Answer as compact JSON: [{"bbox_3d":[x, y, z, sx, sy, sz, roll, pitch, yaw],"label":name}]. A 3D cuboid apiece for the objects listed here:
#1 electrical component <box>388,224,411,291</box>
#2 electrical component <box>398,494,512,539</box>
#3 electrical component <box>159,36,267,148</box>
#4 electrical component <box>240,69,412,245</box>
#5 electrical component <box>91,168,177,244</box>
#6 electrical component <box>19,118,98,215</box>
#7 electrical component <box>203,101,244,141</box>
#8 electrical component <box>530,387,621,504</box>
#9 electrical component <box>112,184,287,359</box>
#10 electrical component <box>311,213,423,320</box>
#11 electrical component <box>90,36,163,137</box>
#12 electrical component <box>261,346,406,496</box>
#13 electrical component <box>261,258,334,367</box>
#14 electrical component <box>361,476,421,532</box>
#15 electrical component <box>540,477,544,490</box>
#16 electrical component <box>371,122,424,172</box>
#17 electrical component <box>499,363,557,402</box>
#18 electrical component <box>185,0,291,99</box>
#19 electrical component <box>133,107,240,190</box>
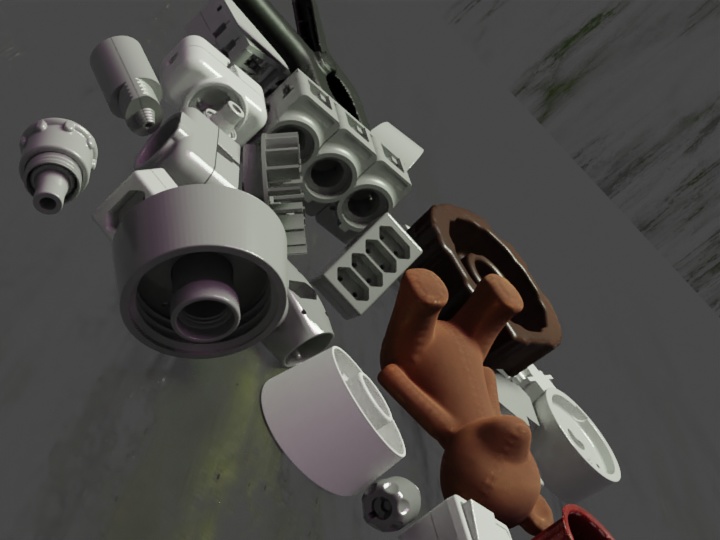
[{"bbox_3d":[0.051,-0.008,1.079,0.057,0.058,0.078,22,33,-49],"label":"electrical component"},{"bbox_3d":[0.073,0.197,0.719,0.062,0.061,0.096,37,22,-32],"label":"electrical component"},{"bbox_3d":[-0.131,-0.155,0.961,0.095,0.054,0.059,38,22,-30],"label":"electrical component"},{"bbox_3d":[-0.034,-0.103,1.021,0.150,0.089,0.061,38,22,-30],"label":"electrical component"},{"bbox_3d":[-0.130,-0.030,0.731,0.065,0.047,0.077,51,19,5],"label":"electrical component"},{"bbox_3d":[-0.189,-0.060,0.664,0.048,0.048,0.062,37,29,-32],"label":"electrical component"},{"bbox_3d":[-0.122,-0.112,0.883,0.048,0.062,0.048,42,20,-19],"label":"electrical component"},{"bbox_3d":[0.192,0.174,1.033,0.108,0.060,0.108,42,20,-19],"label":"electrical component"},{"bbox_3d":[-0.095,0.009,0.648,0.108,0.108,0.060,34,30,-37],"label":"electrical component"},{"bbox_3d":[0.000,0.000,0.937,0.047,0.083,0.076,47,-20,-6],"label":"electrical component"},{"bbox_3d":[-0.178,-0.140,0.842,0.043,0.043,0.081,22,32,-53],"label":"electrical component"},{"bbox_3d":[-0.015,0.103,0.740,0.099,0.064,0.099,55,7,-10],"label":"electrical component"},{"bbox_3d":[-0.065,0.026,0.771,0.077,0.043,0.079,56,20,20],"label":"electrical component"},{"bbox_3d":[0.026,0.158,0.734,0.035,0.035,0.061,54,17,16],"label":"electrical component"},{"bbox_3d":[0.125,0.168,0.927,0.040,0.040,0.078,18,35,-57],"label":"electrical component"},{"bbox_3d":[0.017,-0.106,1.132,0.064,0.099,0.099,45,18,7],"label":"electrical component"},{"bbox_3d":[0.165,0.115,1.120,0.063,0.042,0.081,52,18,19],"label":"electrical component"},{"bbox_3d":[-0.103,-0.210,1.119,0.150,0.062,0.089,23,31,-52],"label":"electrical component"},{"bbox_3d":[-0.131,-0.079,0.814,0.059,0.054,0.095,40,20,-24],"label":"electrical component"}]
